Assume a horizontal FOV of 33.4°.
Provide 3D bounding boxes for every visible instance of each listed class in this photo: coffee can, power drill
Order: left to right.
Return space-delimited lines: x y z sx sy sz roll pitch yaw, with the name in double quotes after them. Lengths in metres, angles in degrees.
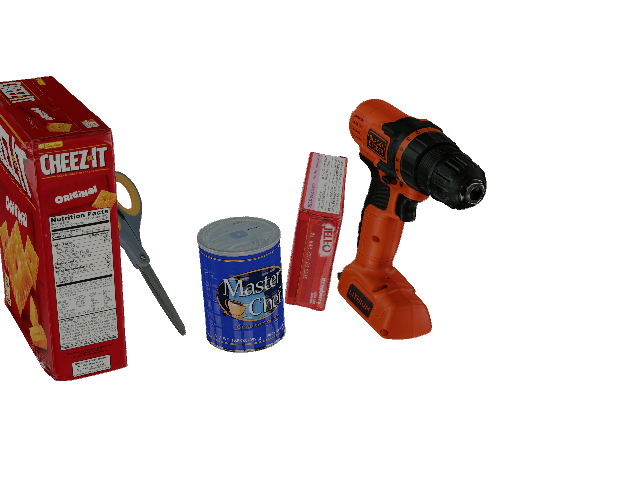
-0.098 0.054 1.335 0.103 0.140 0.103 -2 25 1 "coffee can"
0.074 -0.013 0.923 0.057 0.188 0.185 -3 26 -24 "power drill"

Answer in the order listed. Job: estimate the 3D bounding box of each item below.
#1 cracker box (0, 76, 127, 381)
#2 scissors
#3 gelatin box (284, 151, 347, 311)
-0.227 -0.012 0.900 0.072 0.214 0.164 -12 28 -27 "cracker box"
-0.197 0.004 1.186 0.016 0.201 0.096 -27 20 35 "scissors"
-0.002 -0.007 0.718 0.030 0.073 0.089 9 30 -2 "gelatin box"
